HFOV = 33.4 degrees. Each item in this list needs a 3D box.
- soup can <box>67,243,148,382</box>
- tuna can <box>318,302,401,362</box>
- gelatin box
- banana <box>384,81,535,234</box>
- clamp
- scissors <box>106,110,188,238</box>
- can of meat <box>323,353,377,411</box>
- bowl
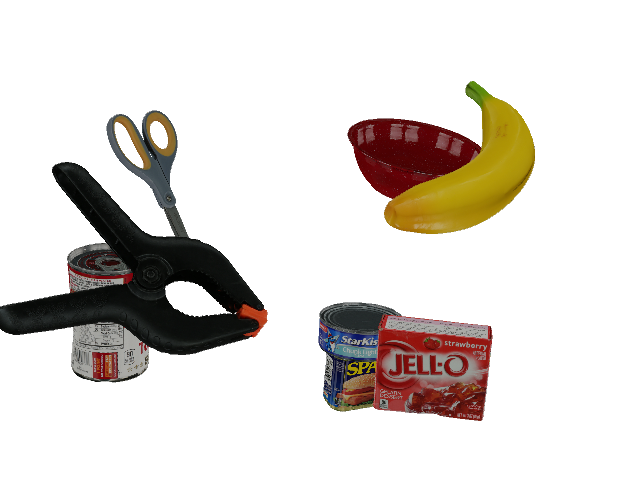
[{"bbox_3d":[-0.179,0.061,0.906,0.068,0.102,0.068,3,19,-1],"label":"soup can"},{"bbox_3d":[0.041,0.092,1.082,0.086,0.034,0.086,3,16,-1],"label":"tuna can"},{"bbox_3d":[0.088,0.101,0.847,0.089,0.073,0.030,6,22,8],"label":"gelatin box"},{"bbox_3d":[0.103,-0.047,0.712,0.070,0.037,0.197,18,35,14],"label":"banana"},{"bbox_3d":[-0.117,0.017,0.697,0.171,0.120,0.039,13,-17,-15],"label":"clamp"},{"bbox_3d":[-0.167,-0.062,1.203,0.016,0.201,0.096,-19,20,44],"label":"scissors"},{"bbox_3d":[0.055,0.172,1.406,0.102,0.084,0.057,-5,25,-22],"label":"can of meat"},{"bbox_3d":[0.105,-0.084,1.209,0.162,0.055,0.162,9,27,-5],"label":"bowl"}]
